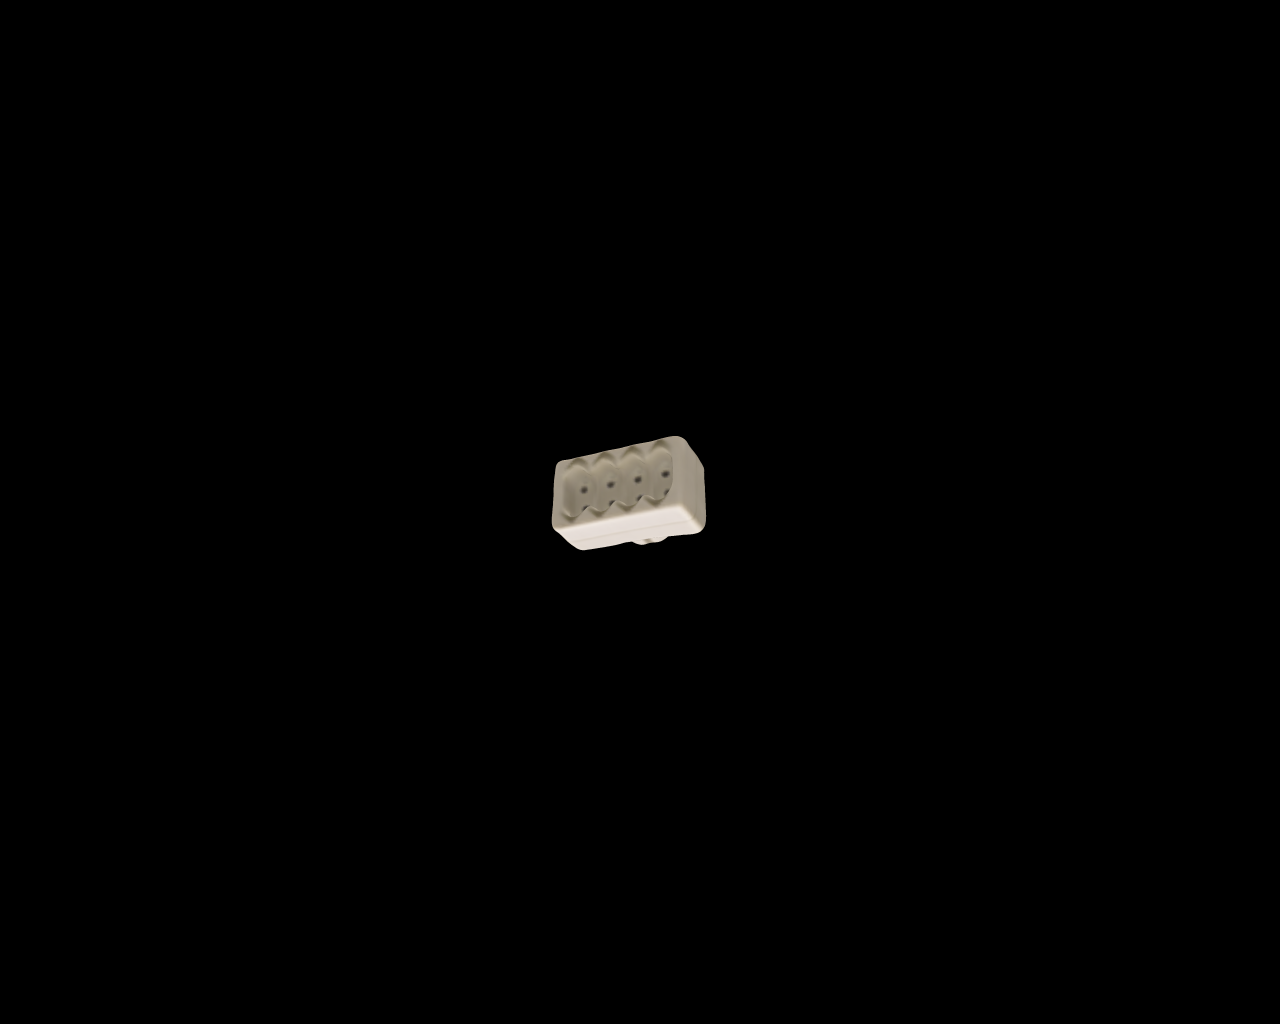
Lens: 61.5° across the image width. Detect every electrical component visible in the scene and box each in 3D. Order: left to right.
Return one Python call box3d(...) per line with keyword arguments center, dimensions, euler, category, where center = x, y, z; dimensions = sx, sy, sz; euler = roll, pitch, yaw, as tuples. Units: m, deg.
box3d(center=(0.001, -0.003, 0.650), dimensions=(0.083, 0.047, 0.075), euler=(-10, -28, 20), category="electrical component")
